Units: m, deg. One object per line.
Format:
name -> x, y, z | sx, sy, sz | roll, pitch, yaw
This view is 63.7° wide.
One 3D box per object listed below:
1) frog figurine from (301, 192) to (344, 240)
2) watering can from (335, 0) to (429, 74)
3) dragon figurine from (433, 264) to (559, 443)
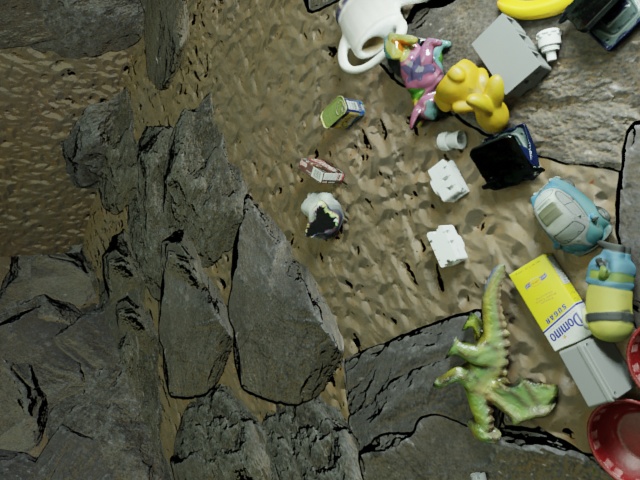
frog figurine -> 0.005, -0.078, 1.547 | 0.162, 0.123, 0.135 | -105, 16, -71
watering can -> 0.166, -0.591, 1.341 | 0.343, 0.104, 0.228 | -38, 62, 28
dragon figurine -> 0.398, 0.278, 1.120 | 0.245, 0.123, 0.403 | 32, 118, 25
